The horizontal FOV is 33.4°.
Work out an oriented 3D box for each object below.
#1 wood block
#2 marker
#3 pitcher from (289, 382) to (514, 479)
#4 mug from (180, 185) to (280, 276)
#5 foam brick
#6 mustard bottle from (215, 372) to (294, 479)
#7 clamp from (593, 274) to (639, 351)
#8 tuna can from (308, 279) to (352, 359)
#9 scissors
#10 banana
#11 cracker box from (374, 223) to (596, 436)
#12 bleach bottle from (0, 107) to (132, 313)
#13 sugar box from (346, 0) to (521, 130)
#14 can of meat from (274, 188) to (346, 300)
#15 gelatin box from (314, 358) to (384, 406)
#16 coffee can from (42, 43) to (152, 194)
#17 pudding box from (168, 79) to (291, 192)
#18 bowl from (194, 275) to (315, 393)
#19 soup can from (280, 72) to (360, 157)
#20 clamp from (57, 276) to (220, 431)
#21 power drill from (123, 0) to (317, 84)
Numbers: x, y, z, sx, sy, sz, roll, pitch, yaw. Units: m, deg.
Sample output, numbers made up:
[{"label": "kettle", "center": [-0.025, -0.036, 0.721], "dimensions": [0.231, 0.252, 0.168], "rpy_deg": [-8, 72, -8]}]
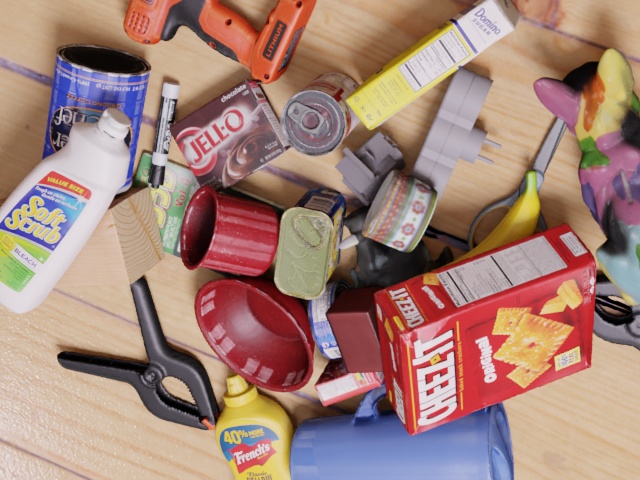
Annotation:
[{"label": "wood block", "center": [-0.297, -0.001, 1.230], "dimensions": [0.206, 0.090, 0.091], "rpy_deg": [-4, 108, 21]}, {"label": "marker", "center": [-0.175, -0.116, 1.196], "dimensions": [0.020, 0.020, 0.121], "rpy_deg": [14, 105, 10]}, {"label": "pitcher", "center": [0.091, 0.241, 1.208], "dimensions": [0.243, 0.149, 0.145], "rpy_deg": [-6, 151, 20]}, {"label": "mug", "center": [-0.102, -0.006, 1.166], "dimensions": [0.081, 0.117, 0.093], "rpy_deg": [12, 83, -29]}, {"label": "foam brick", "center": [0.048, 0.096, 1.138], "dimensions": [0.051, 0.053, 0.078], "rpy_deg": [-7, 116, 30]}, {"label": "mustard bottle", "center": [-0.074, 0.248, 1.288], "dimensions": [0.096, 0.058, 0.191], "rpy_deg": [-11, 106, 24]}, {"label": "clamp", "center": [0.342, 0.095, 1.132], "dimensions": [0.171, 0.039, 0.120], "rpy_deg": [20, 108, 14]}, {"label": "tuna can", "center": [0.018, 0.089, 1.190], "dimensions": [0.034, 0.086, 0.086], "rpy_deg": [-13, 105, 21]}, {"label": "scissors", "center": [0.236, -0.047, 1.121], "dimensions": [0.096, 0.016, 0.202], "rpy_deg": [38, 114, -2]}, {"label": "banana", "center": [0.161, 0.014, 1.101], "dimensions": [0.197, 0.037, 0.069], "rpy_deg": [-42, 108, -5]}, {"label": "cracker box", "center": [0.171, 0.094, 1.080], "dimensions": [0.213, 0.072, 0.164], "rpy_deg": [-20, 134, -10]}, {"label": "bleach bottle", "center": [-0.279, -0.041, 1.124], "dimensions": [0.102, 0.068, 0.251], "rpy_deg": [40, 115, 3]}, {"label": "sugar box", "center": [0.113, -0.182, 1.063], "dimensions": [0.176, 0.093, 0.048], "rpy_deg": [-36, 97, 22]}, {"label": "can of meat", "center": [-0.008, 0.001, 1.166], "dimensions": [0.057, 0.083, 0.102], "rpy_deg": [12, 112, 11]}, {"label": "gelatin box", "center": [0.040, 0.146, 1.203], "dimensions": [0.073, 0.089, 0.030], "rpy_deg": [-23, 100, 21]}, {"label": "coffee can", "center": [-0.247, -0.133, 1.172], "dimensions": [0.103, 0.102, 0.140], "rpy_deg": [18, 113, 8]}, {"label": "pudding box", "center": [-0.097, -0.111, 1.169], "dimensions": [0.114, 0.039, 0.090], "rpy_deg": [-29, 92, 20]}, {"label": "bowl", "center": [-0.063, 0.095, 1.213], "dimensions": [0.162, 0.055, 0.162], "rpy_deg": [22, 135, 23]}, {"label": "soup can", "center": [0.005, -0.132, 1.105], "dimensions": [0.068, 0.102, 0.068], "rpy_deg": [5, 111, 13]}, {"label": "clamp", "center": [-0.198, 0.149, 1.297], "dimensions": [0.210, 0.036, 0.165], "rpy_deg": [36, 113, -3]}, {"label": "power drill", "center": [-0.101, -0.262, 1.113], "dimensions": [0.188, 0.057, 0.185], "rpy_deg": [28, 118, 7]}]
